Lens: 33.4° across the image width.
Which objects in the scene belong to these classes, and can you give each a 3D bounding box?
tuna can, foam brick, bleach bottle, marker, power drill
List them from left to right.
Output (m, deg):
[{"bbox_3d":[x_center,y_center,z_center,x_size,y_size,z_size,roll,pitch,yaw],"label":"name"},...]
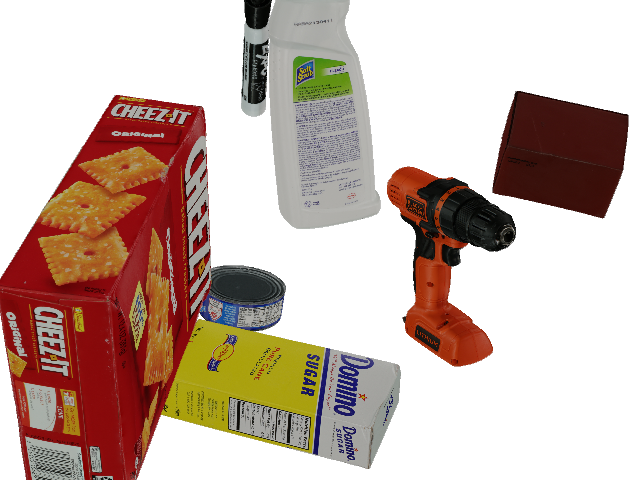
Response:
[{"bbox_3d":[-0.079,0.057,1.062,0.086,0.034,0.086,7,22,-3],"label":"tuna can"},{"bbox_3d":[-0.046,-0.134,0.763,0.020,0.020,0.121,0,-33,-5],"label":"marker"},{"bbox_3d":[0.003,-0.137,0.995,0.102,0.251,0.068,-12,32,-16],"label":"bleach bottle"},{"bbox_3d":[0.135,0.029,1.084,0.057,0.188,0.185,-15,25,-23],"label":"power drill"},{"bbox_3d":[0.160,-0.057,0.711,0.078,0.051,0.053,14,-35,6],"label":"foam brick"}]

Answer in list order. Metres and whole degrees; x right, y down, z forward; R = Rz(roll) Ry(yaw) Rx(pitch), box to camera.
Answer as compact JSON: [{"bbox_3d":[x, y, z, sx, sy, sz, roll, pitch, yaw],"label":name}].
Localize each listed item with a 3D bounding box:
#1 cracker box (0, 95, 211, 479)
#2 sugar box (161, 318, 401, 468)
[{"bbox_3d":[-0.124,0.031,0.672,0.072,0.164,0.213,7,36,6],"label":"cracker box"},{"bbox_3d":[-0.032,0.116,0.834,0.176,0.048,0.093,9,28,15],"label":"sugar box"}]
